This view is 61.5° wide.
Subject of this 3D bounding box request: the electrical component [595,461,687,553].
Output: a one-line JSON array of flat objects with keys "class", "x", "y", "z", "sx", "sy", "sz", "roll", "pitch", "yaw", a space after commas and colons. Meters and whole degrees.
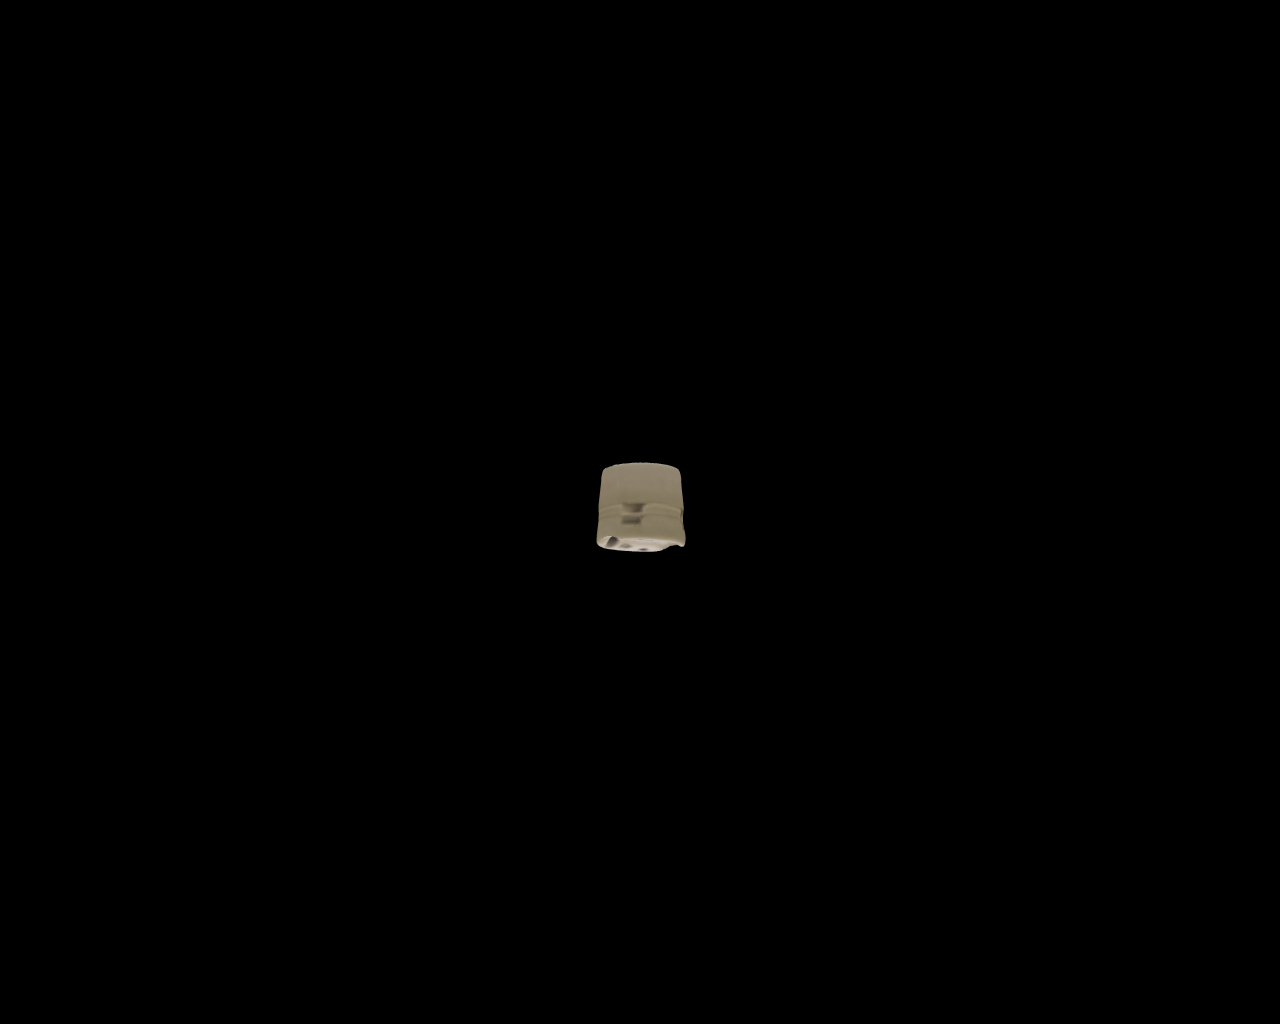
[{"class": "electrical component", "x": 0.001, "y": -0.003, "z": 0.650, "sx": 0.055, "sy": 0.047, "sz": 0.055, "roll": 0, "pitch": -11, "yaw": 0}]
